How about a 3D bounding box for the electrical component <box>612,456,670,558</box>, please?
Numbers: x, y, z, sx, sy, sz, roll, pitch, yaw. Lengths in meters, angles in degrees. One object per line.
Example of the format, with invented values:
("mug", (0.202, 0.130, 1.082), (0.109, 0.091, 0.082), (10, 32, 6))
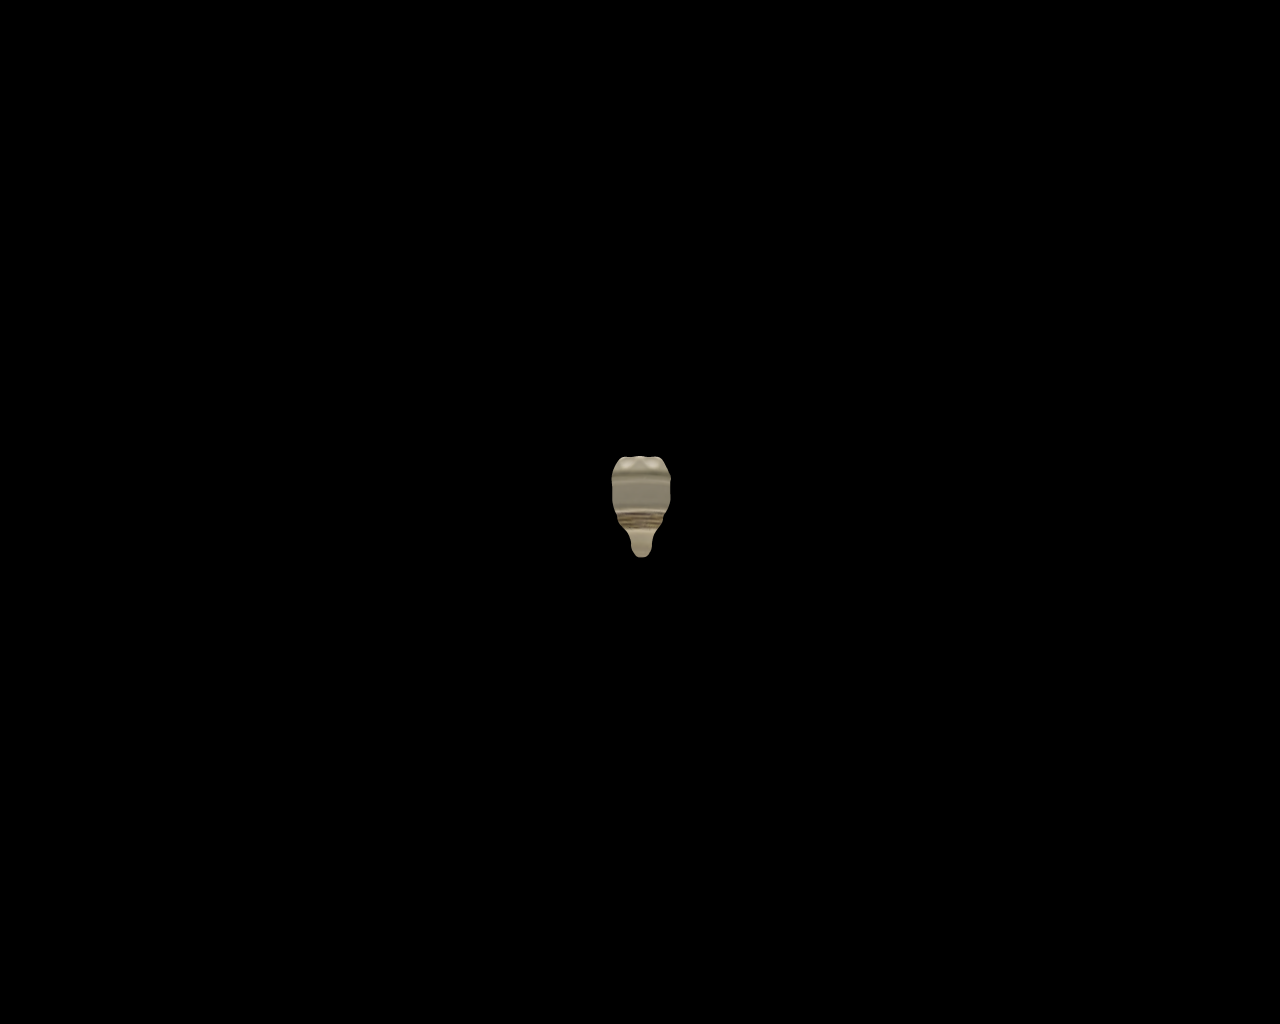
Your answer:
("electrical component", (0.001, -0.003, 0.650), (0.035, 0.061, 0.035), (0, -2, 0))
